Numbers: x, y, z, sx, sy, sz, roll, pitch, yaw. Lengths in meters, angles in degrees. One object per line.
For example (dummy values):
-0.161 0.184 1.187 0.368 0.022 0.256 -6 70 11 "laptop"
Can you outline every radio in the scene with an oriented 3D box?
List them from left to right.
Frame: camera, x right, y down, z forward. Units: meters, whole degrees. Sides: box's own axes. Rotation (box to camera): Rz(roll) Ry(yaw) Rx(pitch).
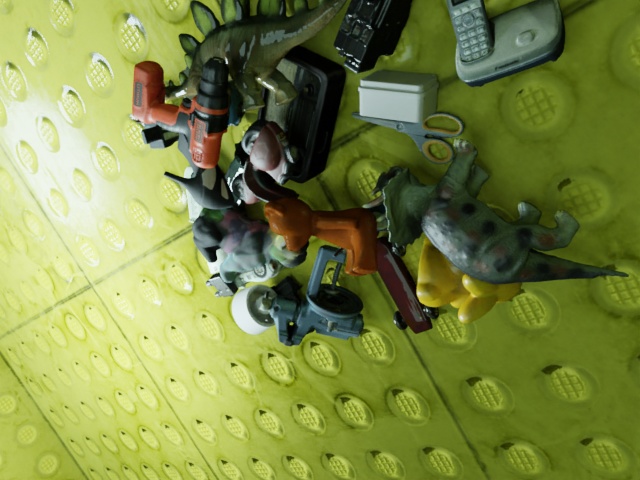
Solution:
-0.041 -0.225 0.986 0.131 0.073 0.229 28 128 19 "radio"

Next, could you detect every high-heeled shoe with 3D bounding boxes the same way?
-0.218 -0.170 1.077 0.145 0.249 0.086 20 141 -13 "high-heeled shoe"

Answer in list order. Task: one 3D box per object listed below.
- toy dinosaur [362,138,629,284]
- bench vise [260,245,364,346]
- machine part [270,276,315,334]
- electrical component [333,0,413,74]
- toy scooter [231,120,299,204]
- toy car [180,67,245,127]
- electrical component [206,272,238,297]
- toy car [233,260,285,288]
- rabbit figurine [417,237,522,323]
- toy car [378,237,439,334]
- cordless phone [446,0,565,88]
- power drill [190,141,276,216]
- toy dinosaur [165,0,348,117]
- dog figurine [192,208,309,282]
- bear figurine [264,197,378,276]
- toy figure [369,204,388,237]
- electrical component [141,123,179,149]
0.243 -0.010 0.826 0.405 0.131 0.192 40 93 19 "toy dinosaur"
-0.003 0.105 1.095 0.224 0.129 0.240 18 112 4 "bench vise"
-0.053 0.151 1.227 0.084 0.039 0.139 -35 91 36 "machine part"
0.082 -0.325 0.821 0.058 0.115 0.134 38 130 17 "electrical component"
-0.086 -0.121 0.978 0.135 0.075 0.183 35 132 12 "toy scooter"
-0.220 -0.293 1.053 0.109 0.103 0.161 3 114 34 "toy car"
-0.216 0.102 1.216 0.094 0.021 0.063 -19 117 38 "electrical component"
-0.151 0.072 1.225 0.202 0.073 0.056 -18 100 40 "toy car"
0.256 0.065 0.913 0.173 0.162 0.121 5 106 12 "rabbit figurine"
0.156 0.085 1.038 0.089 0.053 0.202 -29 93 30 "toy car"
0.247 -0.317 0.738 0.147 0.089 0.184 -11 103 38 "cordless phone"
-0.163 -0.096 1.148 0.232 0.086 0.207 49 138 2 "power drill"
-0.119 -0.311 0.882 0.472 0.105 0.198 -7 106 31 "toy dinosaur"
-0.126 -0.014 1.067 0.219 0.108 0.191 -23 111 34 "dog figurine"
-0.002 -0.007 0.933 0.196 0.120 0.132 2 83 -9 "bear figurine"
0.099 -0.036 1.008 0.154 0.058 0.064 -31 70 43 "toy figure"
-0.349 -0.234 1.162 0.048 0.119 0.074 6 120 31 "electrical component"
